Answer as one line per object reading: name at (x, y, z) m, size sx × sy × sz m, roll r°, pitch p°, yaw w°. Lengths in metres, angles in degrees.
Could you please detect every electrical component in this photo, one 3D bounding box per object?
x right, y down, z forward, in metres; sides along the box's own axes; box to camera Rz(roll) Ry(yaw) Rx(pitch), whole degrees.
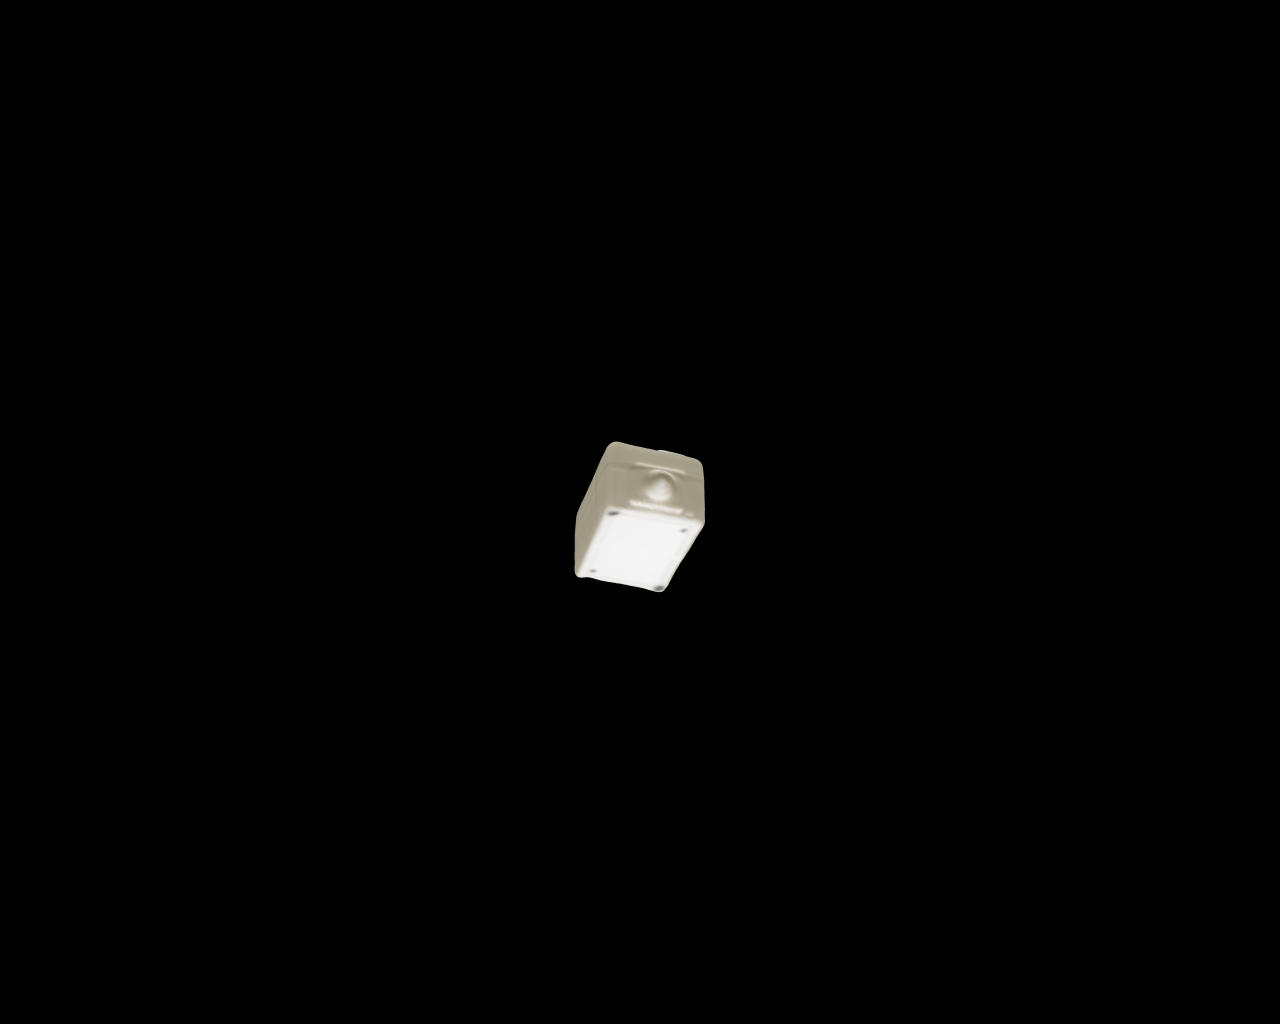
electrical component at (0.001, -0.003, 0.650) m, size 0.062 × 0.061 × 0.096 m, roll 11°, pitch -39°, yaw -14°
